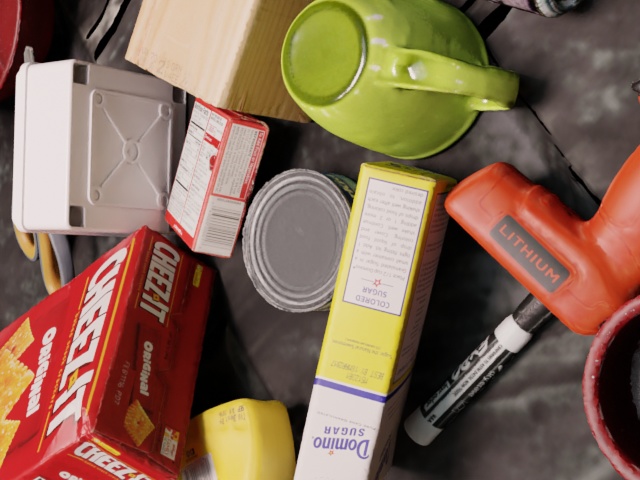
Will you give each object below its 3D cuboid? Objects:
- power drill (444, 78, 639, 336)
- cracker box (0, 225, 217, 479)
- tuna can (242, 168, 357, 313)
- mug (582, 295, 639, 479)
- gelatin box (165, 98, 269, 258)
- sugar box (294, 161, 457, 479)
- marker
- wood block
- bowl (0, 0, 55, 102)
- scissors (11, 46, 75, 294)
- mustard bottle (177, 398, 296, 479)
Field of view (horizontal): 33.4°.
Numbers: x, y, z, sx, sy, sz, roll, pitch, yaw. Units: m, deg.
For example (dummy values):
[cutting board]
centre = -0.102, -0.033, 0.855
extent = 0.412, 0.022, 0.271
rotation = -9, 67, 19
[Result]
[power drill]
centre = 0.144, -0.062, 0.497
extent = 0.184, 0.057, 0.188
rotation = 47, 119, 14
[cracker box]
centre = -0.171, 0.109, 0.702
extent = 0.214, 0.072, 0.164
rotation = -33, 35, 33
[tuna can]
centre = -0.004, 0.001, 0.644
extent = 0.086, 0.033, 0.086
rotation = -2, 87, 38
[mug]
centre = 0.182, 0.056, 0.464
extent = 0.093, 0.081, 0.117
rotation = 51, 118, 24
[gelatin box]
centre = -0.067, -0.042, 0.680
extent = 0.073, 0.030, 0.089
rotation = 37, 113, 62
[sugar box]
centre = 0.030, 0.047, 0.575
extent = 0.048, 0.093, 0.176
rotation = 16, 98, 13
[marker]
centre = 0.089, 0.067, 0.578
extent = 0.121, 0.020, 0.020
rotation = -51, 60, 25
[wood block]
centre = -0.027, -0.184, 0.632
extent = 0.090, 0.090, 0.206
rotation = 30, 106, 34
[bowl]
centre = -0.253, -0.172, 0.826
extent = 0.162, 0.055, 0.162
rotation = 1, 91, 42
[scissors]
centre = -0.209, -0.050, 0.770
extent = 0.096, 0.016, 0.202
rotation = 27, 130, 48
[mustard bottle]
centre = -0.042, 0.198, 0.631
extent = 0.096, 0.058, 0.191
rotation = -34, 58, 38
